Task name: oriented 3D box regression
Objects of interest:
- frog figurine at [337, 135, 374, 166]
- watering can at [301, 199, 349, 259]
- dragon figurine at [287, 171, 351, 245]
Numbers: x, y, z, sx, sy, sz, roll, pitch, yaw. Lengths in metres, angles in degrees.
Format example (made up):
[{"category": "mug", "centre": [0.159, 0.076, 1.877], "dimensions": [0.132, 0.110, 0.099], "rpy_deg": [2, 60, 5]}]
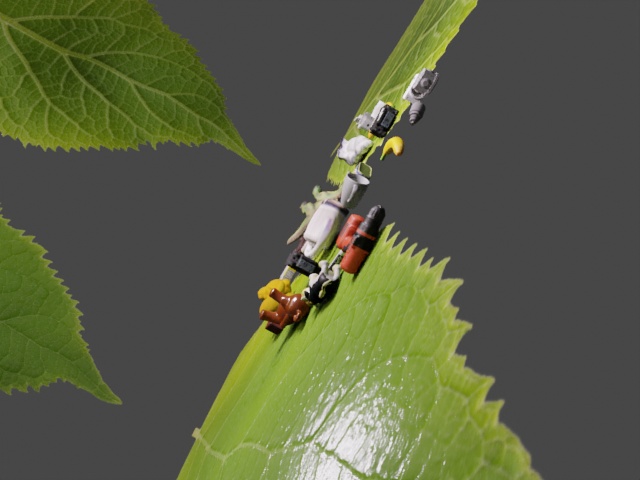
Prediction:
[{"category": "frog figurine", "centre": [0.163, -0.379, 2.139], "dimensions": [0.159, 0.120, 0.140], "rpy_deg": [-6, 35, 36]}, {"category": "watering can", "centre": [0.003, -0.036, 1.841], "dimensions": [0.226, 0.104, 0.347], "rpy_deg": [-61, 8, -6]}, {"category": "dragon figurine", "centre": [0.006, -0.103, 2.041], "dimensions": [0.408, 0.121, 0.246], "rpy_deg": [-55, 18, 9]}]
